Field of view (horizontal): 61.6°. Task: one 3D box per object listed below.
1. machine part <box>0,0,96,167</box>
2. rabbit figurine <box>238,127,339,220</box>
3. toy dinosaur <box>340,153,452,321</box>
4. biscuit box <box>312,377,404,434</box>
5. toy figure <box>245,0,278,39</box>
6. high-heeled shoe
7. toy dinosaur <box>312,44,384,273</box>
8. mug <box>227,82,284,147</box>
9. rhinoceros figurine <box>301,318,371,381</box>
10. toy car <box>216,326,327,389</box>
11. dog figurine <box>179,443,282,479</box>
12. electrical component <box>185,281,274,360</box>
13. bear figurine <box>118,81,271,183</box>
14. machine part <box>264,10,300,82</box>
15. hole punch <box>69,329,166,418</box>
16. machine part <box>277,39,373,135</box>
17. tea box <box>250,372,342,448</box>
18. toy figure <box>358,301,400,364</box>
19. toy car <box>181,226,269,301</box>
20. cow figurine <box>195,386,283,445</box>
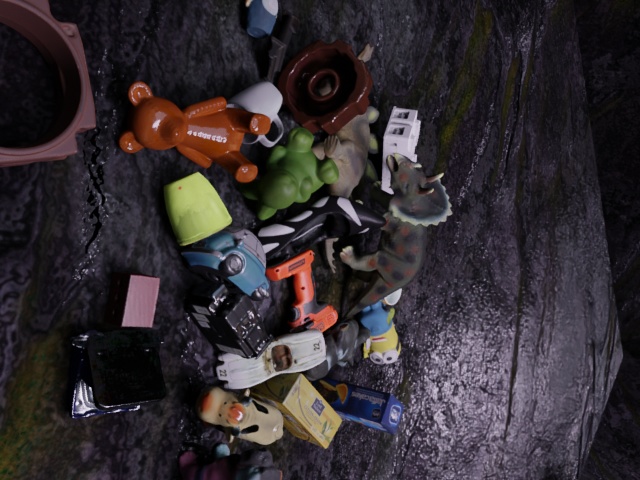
[{"bbox_3d":[-0.386,-0.190,0.641,0.201,0.087,0.201,-17,103,-45],"label":"machine part"},{"bbox_3d":[-0.069,-0.107,0.941,0.121,0.159,0.170,57,26,-13],"label":"rabbit figurine"},{"bbox_3d":[0.152,0.013,1.098,0.131,0.192,0.404,-20,123,-49],"label":"toy dinosaur"},{"bbox_3d":[0.068,0.326,1.075,0.059,0.203,0.063,45,59,-37],"label":"biscuit box"},{"bbox_3d":[-0.099,-0.440,0.964,0.064,0.058,0.154,37,60,-73],"label":"toy figure"},{"bbox_3d":[-0.002,-0.003,0.989,0.086,0.249,0.145,89,6,-54],"label":"high-heeled shoe"},{"bbox_3d":[0.049,-0.170,1.107,0.198,0.105,0.471,18,87,-51],"label":"toy dinosaur"},{"bbox_3d":[-0.105,-0.223,0.943,0.109,0.081,0.107,41,54,-11],"label":"mug"},{"bbox_3d":[0.037,0.226,1.133,0.190,0.073,0.112,-27,110,-43],"label":"rhinoceros figurine"},{"bbox_3d":[-0.086,0.210,0.965,0.202,0.056,0.073,-13,102,-18],"label":"toy car"},{"bbox_3d":[-0.136,0.413,0.848,0.108,0.219,0.191,16,79,-43],"label":"dog figurine"},{"bbox_3d":[-0.155,0.129,0.887,0.058,0.115,0.134,-51,128,-36],"label":"electrical component"},{"bbox_3d":[-0.193,-0.166,0.821,0.196,0.132,0.120,-1,115,-52],"label":"bear figurine"},{"bbox_3d":[-0.072,-0.362,0.992,0.084,0.039,0.139,103,5,-62],"label":"machine part"},{"bbox_3d":[-0.296,0.192,0.772,0.142,0.092,0.116,7,57,-45],"label":"hole punch"},{"bbox_3d":[0.010,-0.283,1.003,0.056,0.180,0.179,31,67,-67],"label":"machine part"},{"bbox_3d":[-0.044,0.319,1.032,0.068,0.098,0.169,-56,131,-28],"label":"tea box"},{"bbox_3d":[0.138,0.203,1.237,0.089,0.082,0.180,-38,116,-43],"label":"toy figure"},{"bbox_3d":[-0.142,0.031,0.901,0.161,0.109,0.103,44,59,-41],"label":"toy car"},{"bbox_3d":[-0.134,0.299,0.910,0.194,0.127,0.085,41,60,-44],"label":"cow figurine"}]
